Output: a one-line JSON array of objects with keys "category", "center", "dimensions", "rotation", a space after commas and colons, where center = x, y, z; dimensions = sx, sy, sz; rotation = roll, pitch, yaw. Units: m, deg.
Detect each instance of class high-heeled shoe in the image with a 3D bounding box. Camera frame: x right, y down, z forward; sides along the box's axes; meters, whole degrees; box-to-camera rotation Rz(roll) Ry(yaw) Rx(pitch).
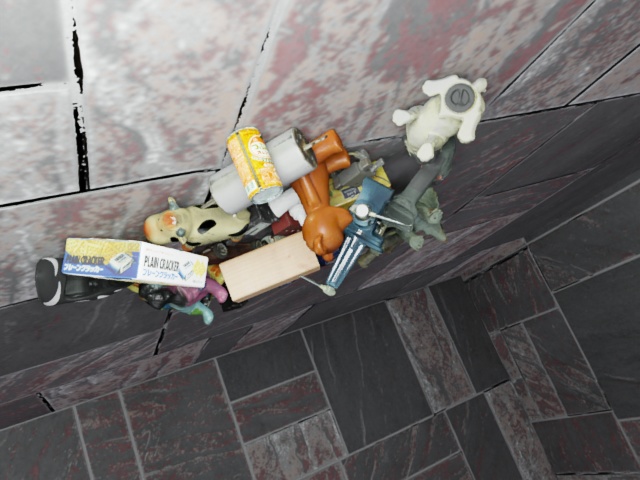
[{"category": "high-heeled shoe", "center": [-0.431, 0.075, 1.001], "dimensions": [0.145, 0.086, 0.249], "rotation": [-3, 175, -13]}]

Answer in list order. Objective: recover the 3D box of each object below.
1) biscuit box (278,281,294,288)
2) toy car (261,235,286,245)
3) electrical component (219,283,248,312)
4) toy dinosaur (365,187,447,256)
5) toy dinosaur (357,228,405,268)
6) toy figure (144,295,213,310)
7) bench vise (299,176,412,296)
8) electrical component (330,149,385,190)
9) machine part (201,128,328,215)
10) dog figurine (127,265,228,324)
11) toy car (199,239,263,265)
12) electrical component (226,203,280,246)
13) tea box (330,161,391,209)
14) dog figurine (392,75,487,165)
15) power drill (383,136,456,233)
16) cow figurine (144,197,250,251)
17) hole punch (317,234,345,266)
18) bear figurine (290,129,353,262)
[{"category": "biscuit box", "center": [-0.117, 0.087, 1.554], "dimensions": [0.059, 0.063, 0.202], "rotation": [-21, 165, -1]}, {"category": "toy car", "center": [-0.133, 0.044, 1.371], "dimensions": [0.073, 0.056, 0.201], "rotation": [0, 146, -31]}, {"category": "electrical component", "center": [-0.234, 0.121, 1.410], "dimensions": [0.058, 0.115, 0.134], "rotation": [-8, 158, -36]}, {"category": "toy dinosaur", "center": [0.147, -0.059, 1.298], "dimensions": [0.405, 0.192, 0.131], "rotation": [1, 116, -18]}, {"category": "toy dinosaur", "center": [0.173, -0.018, 1.510], "dimensions": [0.198, 0.105, 0.471], "rotation": [-43, 168, 36]}, {"category": "toy figure", "center": [-0.349, 0.133, 1.335], "dimensions": [0.082, 0.089, 0.180], "rotation": [-17, 173, 36]}, {"category": "bench vise", "center": [0.069, 0.003, 1.052], "dimensions": [0.240, 0.129, 0.223], "rotation": [-62, -178, 2]}, {"category": "electrical component", "center": [0.068, -0.139, 1.065], "dimensions": [0.078, 0.045, 0.102], "rotation": [-9, 160, -45]}, {"category": "machine part", "center": [-0.093, -0.111, 0.877], "dimensions": [0.243, 0.079, 0.079], "rotation": [-28, 164, 17]}, {"category": "dog figurine", "center": [-0.325, 0.092, 1.218], "dimensions": [0.219, 0.192, 0.108], "rotation": [25, 118, -31]}, {"category": "toy car", "center": [-0.214, 0.029, 1.237], "dimensions": [0.089, 0.053, 0.202], "rotation": [-24, 170, 29]}, {"category": "electrical component", "center": [-0.149, -0.034, 1.116], "dimensions": [0.119, 0.048, 0.075], "rotation": [-30, 163, 29]}, {"category": "tea box", "center": [0.060, -0.096, 1.154], "dimensions": [0.170, 0.068, 0.098], "rotation": [-20, 162, -5]}, {"category": "dog figurine", "center": [0.222, -0.213, 0.963], "dimensions": [0.172, 0.121, 0.190], "rotation": [-24, 179, 17]}, {"category": "power drill", "center": [0.223, -0.117, 1.158], "dimensions": [0.207, 0.086, 0.232], "rotation": [-48, 164, -16]}, {"category": "cow figurine", "center": [-0.219, -0.029, 0.972], "dimensions": [0.195, 0.085, 0.127], "rotation": [-10, 167, -29]}, {"category": "hole punch", "center": [-0.003, -0.004, 1.317], "dimensions": [0.092, 0.116, 0.142], "rotation": [5, 150, -43]}, {"category": "bear figurine", "center": [0.013, -0.071, 0.935], "dimensions": [0.132, 0.196, 0.120], "rotation": [-25, 162, 8]}]
